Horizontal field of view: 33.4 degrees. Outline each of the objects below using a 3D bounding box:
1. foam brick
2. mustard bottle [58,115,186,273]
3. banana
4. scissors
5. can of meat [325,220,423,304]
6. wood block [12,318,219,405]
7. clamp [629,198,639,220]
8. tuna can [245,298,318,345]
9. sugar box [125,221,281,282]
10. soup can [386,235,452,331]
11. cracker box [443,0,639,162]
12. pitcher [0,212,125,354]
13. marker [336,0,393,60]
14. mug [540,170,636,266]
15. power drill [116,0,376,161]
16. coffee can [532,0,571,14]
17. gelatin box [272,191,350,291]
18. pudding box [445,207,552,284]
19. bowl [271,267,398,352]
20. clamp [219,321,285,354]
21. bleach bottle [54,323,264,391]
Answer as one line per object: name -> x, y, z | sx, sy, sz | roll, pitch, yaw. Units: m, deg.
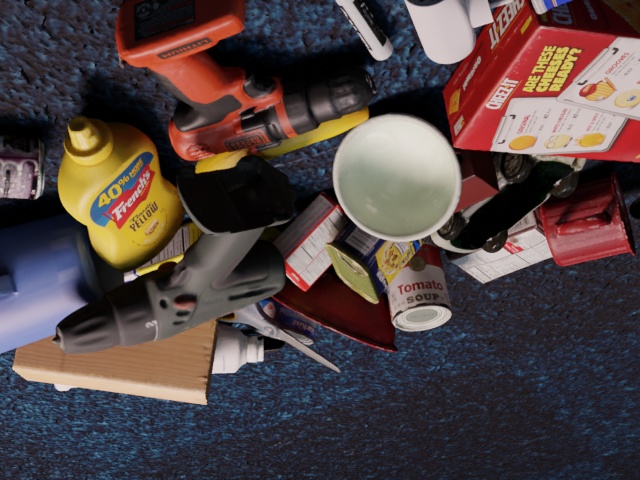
foam brick -> 0.128, -0.062, 1.051 | 0.078, 0.053, 0.051 | -26, 147, 28
mustard bottle -> -0.183, -0.050, 0.954 | 0.096, 0.058, 0.191 | -46, 154, -15
banana -> -0.050, -0.086, 0.980 | 0.198, 0.037, 0.069 | -25, 167, 30
scissors -> -0.058, 0.083, 1.211 | 0.202, 0.016, 0.096 | 22, 133, 4
can of meat -> 0.059, 0.006, 1.113 | 0.084, 0.057, 0.102 | -49, 154, -13
wood block -> -0.220, 0.120, 1.181 | 0.206, 0.091, 0.090 | 8, 164, -2
clamp -> 0.426, -0.094, 1.093 | 0.210, 0.036, 0.164 | -14, 146, 2
tuna can -> -0.045, 0.097, 1.280 | 0.086, 0.033, 0.086 | 15, 165, 4
sugar box -> -0.134, 0.022, 1.137 | 0.176, 0.048, 0.093 | -22, 149, 21
soup can -> 0.105, 0.042, 1.183 | 0.068, 0.102, 0.068 | -6, 152, -3
cracker box -> 0.236, -0.144, 0.914 | 0.213, 0.072, 0.164 | 3, 149, -19
pitcher -> -0.325, 0.053, 1.050 | 0.243, 0.149, 0.145 | -17, 132, 7
marker -> 0.028, -0.181, 0.840 | 0.020, 0.020, 0.121 | -18, 150, 17
mug -> 0.280, -0.018, 1.127 | 0.082, 0.093, 0.117 | -15, -178, 20
power drill -> -0.063, -0.136, 0.857 | 0.184, 0.057, 0.187 | -16, 151, 13
coffee can -> 0.198, -0.226, 0.718 | 0.140, 0.103, 0.102 | -18, 150, 17
gelatin box -> -0.007, 0.001, 1.112 | 0.089, 0.030, 0.073 | -47, 148, -4
pudding box -> 0.210, 0.004, 1.212 | 0.114, 0.039, 0.089 | -22, 150, 27
bowl -> 0.025, 0.068, 1.209 | 0.162, 0.055, 0.162 | 24, -177, -1
clamp -> -0.142, 0.130, 1.345 | 0.172, 0.039, 0.120 | -20, 139, 14
bleach bottle -> -0.193, 0.136, 1.279 | 0.250, 0.068, 0.103 | 0, 147, -3
